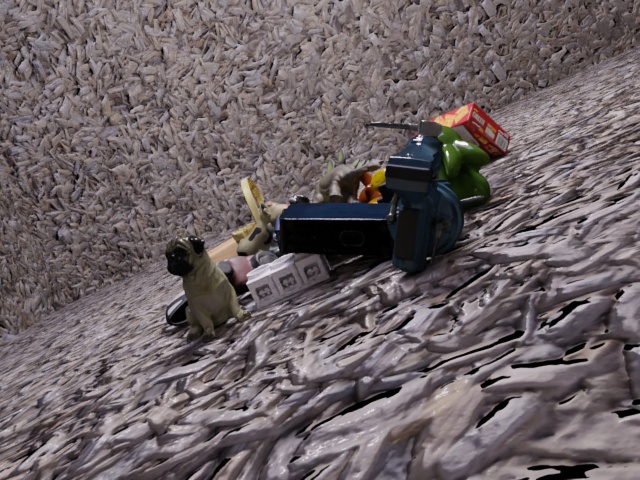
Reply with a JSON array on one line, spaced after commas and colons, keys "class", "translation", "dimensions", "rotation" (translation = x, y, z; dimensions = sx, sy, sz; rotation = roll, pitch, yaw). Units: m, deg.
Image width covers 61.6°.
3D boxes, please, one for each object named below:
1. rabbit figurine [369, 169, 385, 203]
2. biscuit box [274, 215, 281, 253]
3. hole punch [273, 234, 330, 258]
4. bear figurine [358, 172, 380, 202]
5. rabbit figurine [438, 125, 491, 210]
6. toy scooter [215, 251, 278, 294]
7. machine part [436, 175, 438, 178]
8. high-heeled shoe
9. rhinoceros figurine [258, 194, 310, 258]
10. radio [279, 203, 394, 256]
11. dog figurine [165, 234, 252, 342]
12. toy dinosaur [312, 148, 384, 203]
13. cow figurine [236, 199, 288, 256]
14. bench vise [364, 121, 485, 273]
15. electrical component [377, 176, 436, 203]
[{"class": "rabbit figurine", "translation": [0.161, -0.089, 1.211], "dimensions": [0.162, 0.122, 0.173], "rotation": [-29, -10, -41]}, {"class": "biscuit box", "translation": [0.009, -0.021, 1.118], "dimensions": [0.203, 0.062, 0.059], "rotation": [-5, 36, 6]}, {"class": "hole punch", "translation": [-0.029, 0.025, 1.189], "dimensions": [0.142, 0.092, 0.116], "rotation": [-26, 37, -27]}, {"class": "bear figurine", "translation": [0.135, -0.118, 1.411], "dimensions": [0.120, 0.132, 0.196], "rotation": [-55, 4, 2]}, {"class": "rabbit figurine", "translation": [0.254, -0.141, 1.048], "dimensions": [0.121, 0.170, 0.159], "rotation": [-26, 8, -2]}, {"class": "toy scooter", "translation": [-0.175, 0.089, 1.146], "dimensions": [0.184, 0.075, 0.135], "rotation": [-7, -36, -41]}, {"class": "machine part", "translation": [0.291, -0.180, 1.457], "dimensions": [0.201, 0.087, 0.201], "rotation": [-26, 7, -2]}, {"class": "high-heeled shoe", "translation": [-0.228, 0.109, 1.193], "dimensions": [0.249, 0.086, 0.145], "rotation": [-30, 9, 6]}, {"class": "rhinoceros figurine", "translation": [-0.079, -0.020, 1.281], "dimensions": [0.112, 0.073, 0.190], "rotation": [-10, 56, 63]}, {"class": "radio", "translation": [0.043, -0.022, 0.996], "dimensions": [0.230, 0.073, 0.131], "rotation": [0, 17, 12]}, {"class": "dog figurine", "translation": [-0.229, 0.079, 1.011], "dimensions": [0.121, 0.190, 0.172], "rotation": [-30, 9, -33]}, {"class": "toy dinosaur", "translation": [0.030, -0.114, 1.399], "dimensions": [0.471, 0.105, 0.198], "rotation": [-33, 32, 55]}, {"class": "cow figurine", "translation": [-0.139, -0.018, 1.381], "dimensions": [0.195, 0.127, 0.085], "rotation": [-44, 8, 14]}, {"class": "bench vise", "translation": [0.164, -0.069, 0.826], "dimensions": [0.129, 0.223, 0.240], "rotation": [-2, 5, 29]}, {"class": "electrical component", "translation": [0.175, -0.073, 1.046], "dimensions": [0.058, 0.114, 0.134], "rotation": [-29, 11, -38]}]
